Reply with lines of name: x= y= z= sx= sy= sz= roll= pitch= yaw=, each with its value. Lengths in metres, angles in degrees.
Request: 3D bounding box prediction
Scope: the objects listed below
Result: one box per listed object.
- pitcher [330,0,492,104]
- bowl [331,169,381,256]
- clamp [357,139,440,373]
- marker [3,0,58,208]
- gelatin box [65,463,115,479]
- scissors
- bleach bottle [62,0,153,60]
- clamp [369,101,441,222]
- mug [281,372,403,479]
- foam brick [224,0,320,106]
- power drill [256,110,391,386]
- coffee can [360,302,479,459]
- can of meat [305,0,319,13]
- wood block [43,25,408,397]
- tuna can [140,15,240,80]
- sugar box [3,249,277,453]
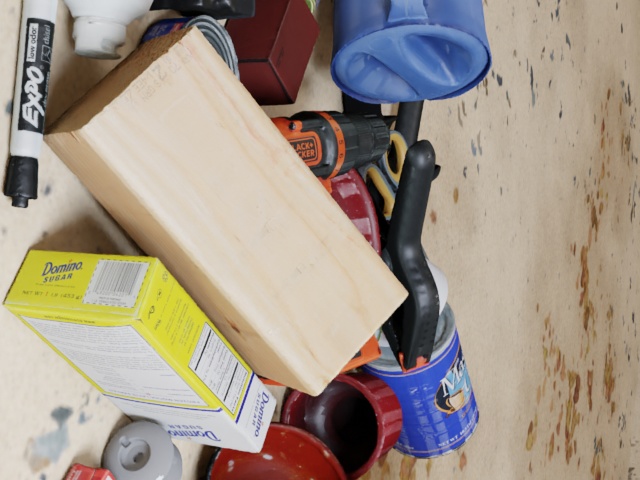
pitcher: x=0.072 y=-0.251 z=0.913 sx=0.144 sy=0.149 sz=0.243 roll=14 pitch=64 yaw=-35
bowl: x=-0.020 y=0.009 z=0.840 sx=0.161 sy=0.055 sz=0.162 roll=1 pitch=89 yaw=-51
clamp: x=0.066 y=0.010 z=0.903 sx=0.036 sy=0.165 sz=0.210 roll=-16 pitch=94 yaw=-24
marker: x=-0.163 y=-0.078 z=0.599 sx=0.020 sy=0.020 sz=0.121 roll=13 pitch=80 yaw=-64
gelatin box: x=-0.141 y=0.193 z=0.656 sx=0.073 sy=0.030 sz=0.089 roll=-64 pitch=145 yaw=-38
scissors: x=0.087 y=-0.033 z=1.050 sx=0.201 sy=0.016 sz=0.096 roll=41 pitch=62 yaw=-51
bleach bottle: x=-0.123 y=-0.234 z=0.621 sx=0.102 sy=0.068 sz=0.251 roll=9 pitch=86 yaw=-65
clamp: x=0.081 y=-0.072 z=1.087 sx=0.171 sy=0.039 sz=0.120 roll=-59 pitch=139 yaw=-45
mug: x=0.020 y=0.170 z=0.930 sx=0.081 sy=0.093 sz=0.117 roll=4 pitch=105 yaw=-69
foam brick: x=-0.041 y=-0.148 z=0.811 sx=0.053 sy=0.051 sz=0.078 roll=58 pitch=42 yaw=-48
power drill: x=-0.005 y=0.001 z=0.769 sx=0.184 sy=0.057 sz=0.187 roll=-14 pitch=97 yaw=-45
coffee can: x=0.096 y=0.134 z=1.061 sx=0.102 sy=0.103 sz=0.140 roll=-63 pitch=145 yaw=-41
can of meat: x=-0.025 y=-0.235 z=0.832 sx=0.102 sy=0.058 sz=0.084 roll=62 pitch=41 yaw=-47
wood block: x=-0.055 y=-0.015 z=0.634 sx=0.090 sy=0.091 sz=0.206 roll=-46 pitch=113 yaw=-18
tuna can: x=-0.090 y=-0.110 z=0.730 sx=0.086 sy=0.034 sz=0.086 roll=2 pitch=90 yaw=-65
sugar box: x=-0.102 y=0.071 z=0.652 sx=0.176 sy=0.093 sz=0.048 roll=57 pitch=44 yaw=-52
